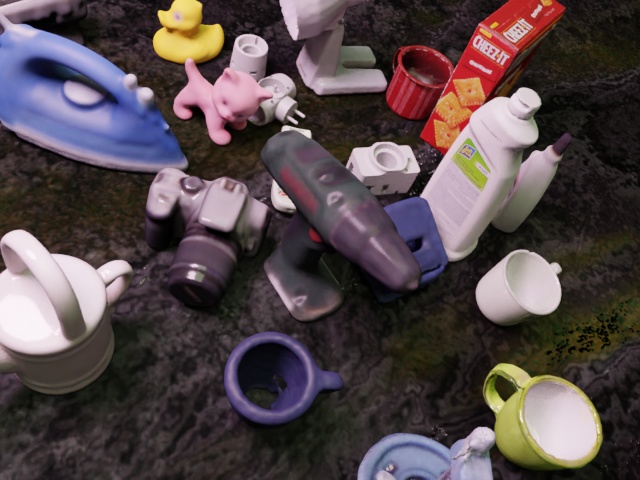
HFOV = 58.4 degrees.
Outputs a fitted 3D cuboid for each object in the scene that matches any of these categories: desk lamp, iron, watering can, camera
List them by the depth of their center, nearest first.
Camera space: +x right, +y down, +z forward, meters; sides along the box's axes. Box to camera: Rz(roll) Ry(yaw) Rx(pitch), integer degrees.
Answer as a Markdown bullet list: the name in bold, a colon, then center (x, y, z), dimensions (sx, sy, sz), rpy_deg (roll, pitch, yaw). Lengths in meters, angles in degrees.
- **watering can**: center (-0.249, 0.068, 0.515), dimensions (0.101, 0.194, 0.173), rpy_deg (28, 55, 3)
- **camera**: center (-0.137, -0.004, 0.651), dimensions (0.143, 0.100, 0.137), rpy_deg (18, 55, -4)
- **iron**: center (-0.278, -0.179, 0.699), dimensions (0.258, 0.141, 0.119), rpy_deg (22, 55, -2)
- **desk lamp**: center (0.023, -0.325, 0.838), dimensions (0.204, 0.213, 0.118), rpy_deg (-8, 60, -21)

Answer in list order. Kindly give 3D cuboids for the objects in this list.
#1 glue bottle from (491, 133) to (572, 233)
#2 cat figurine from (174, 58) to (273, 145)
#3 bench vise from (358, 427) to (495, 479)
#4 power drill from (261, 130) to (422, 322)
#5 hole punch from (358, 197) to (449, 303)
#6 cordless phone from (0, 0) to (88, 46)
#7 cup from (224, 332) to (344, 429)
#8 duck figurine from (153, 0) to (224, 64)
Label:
- **glue bottle**: center (0.292, -0.085, 0.786), dimensions (0.037, 0.173, 0.078), rpy_deg (19, 55, -3)
- **cat figurine**: center (-0.131, -0.196, 0.768), dimensions (0.127, 0.117, 0.067), rpy_deg (33, 55, 7)
- **bench vise**: center (0.102, 0.253, 0.482), dimensions (0.122, 0.219, 0.207), rpy_deg (-1, 58, -17)
- **power drill**: center (0.006, 0.002, 0.624), dimensions (0.076, 0.208, 0.229), rpy_deg (-24, 67, -28)
- **hole punch**: center (0.105, 0.011, 0.719), dimensions (0.109, 0.091, 0.101), rpy_deg (-22, 66, -27)
- **cordless phone**: center (-0.383, -0.333, 0.741), dimensions (0.094, 0.185, 0.148), rpy_deg (44, 57, 14)
- **cup**: center (-0.042, 0.153, 0.582), dimensions (0.118, 0.095, 0.091), rpy_deg (5, 57, -13)
- **duck figurine**: center (-0.192, -0.316, 0.847), dimensions (0.105, 0.086, 0.077), rpy_deg (-9, 61, -21)
